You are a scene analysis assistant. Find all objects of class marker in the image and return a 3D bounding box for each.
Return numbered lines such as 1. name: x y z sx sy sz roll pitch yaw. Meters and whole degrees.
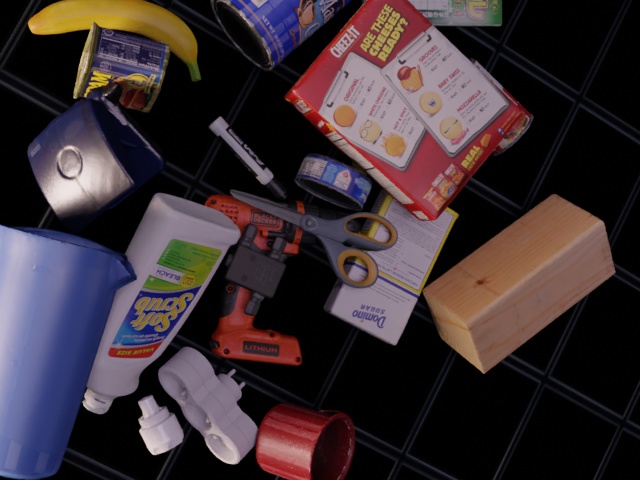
1. marker: -0.080 -0.092 1.226 0.020 0.020 0.121 -45 101 -11

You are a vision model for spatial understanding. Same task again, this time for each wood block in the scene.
1. wood block: 0.236 0.048 1.260 0.206 0.091 0.090 -35 128 -13

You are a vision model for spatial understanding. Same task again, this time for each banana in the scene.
1. banana: -0.217 -0.236 1.180 0.197 0.037 0.069 15 84 -15

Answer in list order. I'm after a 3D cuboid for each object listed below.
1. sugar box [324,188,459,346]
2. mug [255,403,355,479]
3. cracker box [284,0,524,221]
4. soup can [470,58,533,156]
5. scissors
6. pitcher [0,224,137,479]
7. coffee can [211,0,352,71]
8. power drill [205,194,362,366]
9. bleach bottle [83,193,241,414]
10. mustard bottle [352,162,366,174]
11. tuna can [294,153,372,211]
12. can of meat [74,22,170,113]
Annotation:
1. sugar box: 0.083 0.025 1.258 0.093 0.048 0.176 28 86 -13
2. mug: -0.012 0.225 1.204 0.117 0.082 0.093 -38 129 -47
3. cracker box: 0.093 -0.150 1.185 0.213 0.072 0.164 41 81 -9
4. soup can: 0.195 -0.159 1.276 0.102 0.069 0.068 42 80 -11
5. scissors: -0.008 0.001 1.191 0.201 0.016 0.096 6 87 -19
6. pitcher: -0.297 0.108 1.079 0.144 0.149 0.243 16 88 -37
7. coffee can: -0.037 -0.273 1.195 0.140 0.103 0.103 -42 100 -12
8. power drill: -0.049 0.046 1.216 0.184 0.057 0.187 7 85 -12
9. bleach bottle: -0.185 0.078 1.153 0.102 0.068 0.251 18 106 -37
10. mustard bottle: 0.070 -0.176 1.247 0.096 0.058 0.191 -12 93 -13
11. tuna can: 0.016 -0.066 1.218 0.086 0.086 0.034 26 82 -14
12. can of meat: -0.214 -0.183 1.148 0.083 0.102 0.057 12 70 -18
